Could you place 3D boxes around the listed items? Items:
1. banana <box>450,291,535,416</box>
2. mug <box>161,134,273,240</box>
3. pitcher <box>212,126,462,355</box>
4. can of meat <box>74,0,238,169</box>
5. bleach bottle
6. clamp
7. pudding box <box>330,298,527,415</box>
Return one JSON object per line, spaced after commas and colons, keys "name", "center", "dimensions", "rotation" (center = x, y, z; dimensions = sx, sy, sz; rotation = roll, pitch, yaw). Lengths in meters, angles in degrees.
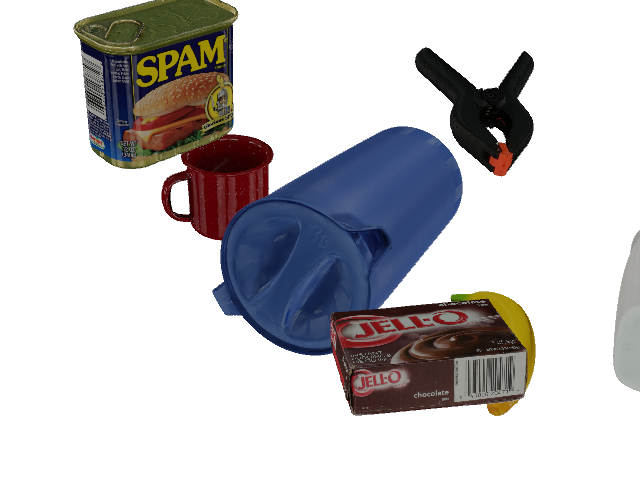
{"name": "banana", "center": [0.186, 0.105, 1.088], "dimensions": [0.070, 0.037, 0.198], "rotation": [-28, 28, 11]}
{"name": "mug", "center": [-0.105, -0.050, 1.088], "dimensions": [0.117, 0.081, 0.093], "rotation": [-14, 34, -23]}
{"name": "pitcher", "center": [0.023, -0.010, 0.917], "dimensions": [0.149, 0.145, 0.242], "rotation": [23, 32, 19]}
{"name": "can of meat", "center": [-0.102, -0.102, 0.681], "dimensions": [0.101, 0.084, 0.058], "rotation": [-25, 42, -36]}
{"name": "bleach bottle", "center": [0.267, 0.034, 0.756], "dimensions": [0.103, 0.068, 0.250], "rotation": [10, 21, 17]}
{"name": "clamp", "center": [0.150, -0.132, 1.030], "dimensions": [0.120, 0.039, 0.171], "rotation": [3, 44, 3]}
{"name": "pudding box", "center": [0.067, 0.073, 0.689], "dimensions": [0.113, 0.039, 0.090], "rotation": [-3, 19, -6]}
